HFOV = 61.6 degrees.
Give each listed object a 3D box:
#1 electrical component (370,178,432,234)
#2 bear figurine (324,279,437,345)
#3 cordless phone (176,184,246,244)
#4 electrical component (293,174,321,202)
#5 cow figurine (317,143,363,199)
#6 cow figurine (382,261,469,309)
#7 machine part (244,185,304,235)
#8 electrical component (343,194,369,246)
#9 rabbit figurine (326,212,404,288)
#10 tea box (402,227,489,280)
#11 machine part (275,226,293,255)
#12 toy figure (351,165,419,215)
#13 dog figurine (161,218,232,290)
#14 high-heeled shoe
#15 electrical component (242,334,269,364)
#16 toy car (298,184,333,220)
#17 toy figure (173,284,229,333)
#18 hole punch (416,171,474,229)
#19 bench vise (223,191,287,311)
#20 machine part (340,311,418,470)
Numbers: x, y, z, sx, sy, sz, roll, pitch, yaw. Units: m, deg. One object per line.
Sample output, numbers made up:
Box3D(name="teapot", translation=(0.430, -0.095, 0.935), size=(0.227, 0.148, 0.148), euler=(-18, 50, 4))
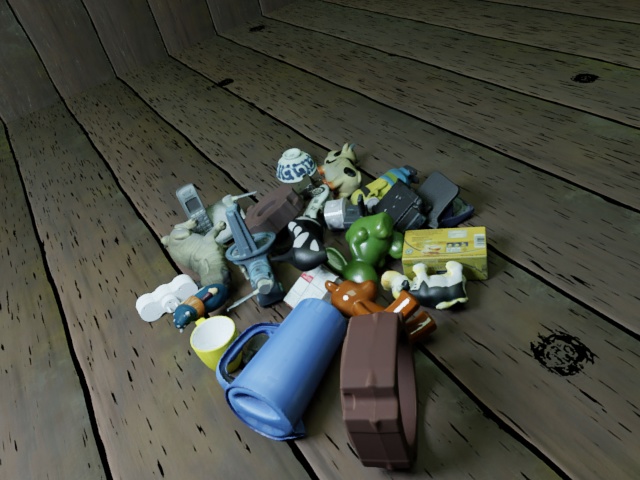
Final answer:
Box3D(name="electrical component", translation=(0.188, -0.063, 1.230), size=(0.115, 0.058, 0.134), euler=(-54, 35, 13))
Box3D(name="bear figurine", translation=(0.105, 0.124, 1.014), size=(0.132, 0.120, 0.196), euler=(-41, 38, 2))
Box3D(name="cordless phone", translation=(-0.278, -0.079, 1.361), size=(0.146, 0.184, 0.089), euler=(-33, 36, -19))
Box3D(name="electrical component", translation=(-0.031, -0.137, 1.460), size=(0.078, 0.045, 0.102), euler=(-44, 34, 10))
Box3D(name="cow figurine", translation=(0.062, -0.191, 1.456), size=(0.127, 0.085, 0.195), euler=(-25, 36, -1))
Box3D(name="cow figurine", translation=(0.204, 0.100, 1.059), size=(0.167, 0.068, 0.098), euler=(-6, 45, 15))
Box3D(name="machine part", translation=(-0.121, -0.067, 1.336), size=(0.179, 0.056, 0.179), euler=(-33, 24, 16))
Box3D(name="electrical component", translation=(0.084, -0.049, 1.243), size=(0.048, 0.119, 0.075), euler=(-2, 43, 18))
Box3D(name="rabbit figurine", translation=(0.087, 0.038, 1.142), size=(0.159, 0.121, 0.170), euler=(0, 56, 27))
Box3D(name="tea box", translation=(0.261, 0.030, 1.120), size=(0.170, 0.068, 0.098), euler=(-3, 39, 19))
Box3D(name="machine part", translation=(-0.080, -0.006, 1.317), size=(0.084, 0.039, 0.139), euler=(-7, 37, 4))
Box3D(name="toy figure", translation=(0.160, -0.119, 1.335), size=(0.180, 0.082, 0.089), euler=(-37, 24, -15))
Box3D(name="dog figurine", translation=(-0.289, 0.050, 1.249), size=(0.172, 0.121, 0.191), euler=(-9, 39, 1))
Box3D(name="high-heeled shoe", translation=(-0.002, -0.003, 1.138), size=(0.145, 0.086, 0.249), euler=(-8, 20, 32))
Box3D(name="electrical component", translation=(-0.113, 0.210, 1.071), size=(0.063, 0.021, 0.094), euler=(4, 43, 26))
Box3D(name="toy car", translation=(-0.007, -0.058, 1.324), size=(0.056, 0.073, 0.202), euler=(0, 41, 26))
Box3D(name="toy figure", translation=(-0.251, 0.137, 1.109), size=(0.058, 0.064, 0.154), euler=(12, 22, 27))
Box3D(name="hole punch", translation=(0.280, -0.080, 1.250), size=(0.116, 0.092, 0.142), euler=(-48, 41, 11))
Box3D(name="bench vise", translation=(-0.154, 0.020, 1.165), size=(0.129, 0.240, 0.224), euler=(-18, 21, 7))
Box3D(name="machine part", translation=(0.095, 0.227, 0.828), size=(0.087, 0.200, 0.201), euler=(-7, 39, 15))
